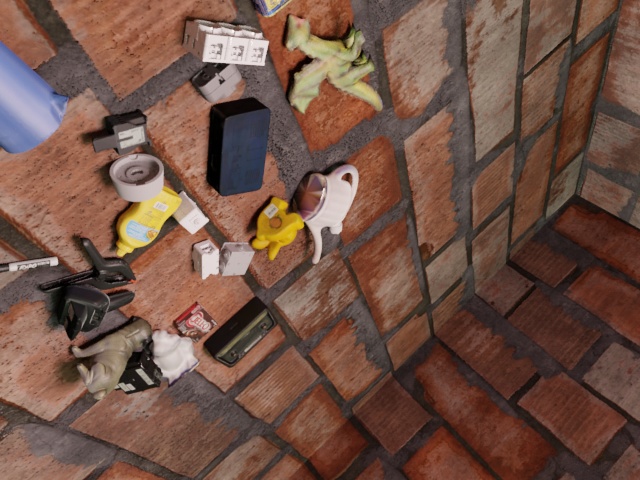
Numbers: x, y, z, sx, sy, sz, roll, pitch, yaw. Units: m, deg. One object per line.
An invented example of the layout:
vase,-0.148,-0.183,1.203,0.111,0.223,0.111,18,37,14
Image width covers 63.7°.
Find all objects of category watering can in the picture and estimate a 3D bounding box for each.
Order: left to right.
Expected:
watering can,0.005,-0.080,1.581,0.224,0.105,0.344,10,109,-52

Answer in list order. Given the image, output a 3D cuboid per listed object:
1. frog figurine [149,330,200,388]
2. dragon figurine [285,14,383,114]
frog figurine,-0.440,0.323,1.494,0.137,0.124,0.158,-32,105,11
dragon figurine,0.024,-0.417,1.330,0.242,0.125,0.402,-30,142,2
